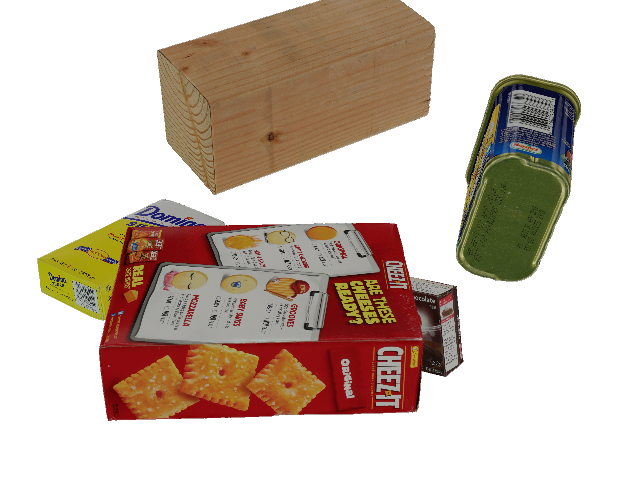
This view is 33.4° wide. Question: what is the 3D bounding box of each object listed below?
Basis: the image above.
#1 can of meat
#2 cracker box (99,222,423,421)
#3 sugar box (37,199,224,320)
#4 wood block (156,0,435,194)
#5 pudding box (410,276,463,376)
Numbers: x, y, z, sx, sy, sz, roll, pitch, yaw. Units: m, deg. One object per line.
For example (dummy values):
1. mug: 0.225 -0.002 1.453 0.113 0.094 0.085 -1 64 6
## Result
1. can of meat: 0.122 -0.036 0.662 0.057 0.102 0.084 15 43 4
2. cracker box: -0.042 0.055 0.777 0.213 0.072 0.164 -1 30 -3
3. sugar box: -0.188 0.015 1.086 0.093 0.048 0.175 21 37 32
4. wood block: -0.017 -0.127 0.869 0.205 0.091 0.090 -22 46 -24
5. pudding box: 0.091 0.084 1.106 0.114 0.090 0.039 8 25 39
